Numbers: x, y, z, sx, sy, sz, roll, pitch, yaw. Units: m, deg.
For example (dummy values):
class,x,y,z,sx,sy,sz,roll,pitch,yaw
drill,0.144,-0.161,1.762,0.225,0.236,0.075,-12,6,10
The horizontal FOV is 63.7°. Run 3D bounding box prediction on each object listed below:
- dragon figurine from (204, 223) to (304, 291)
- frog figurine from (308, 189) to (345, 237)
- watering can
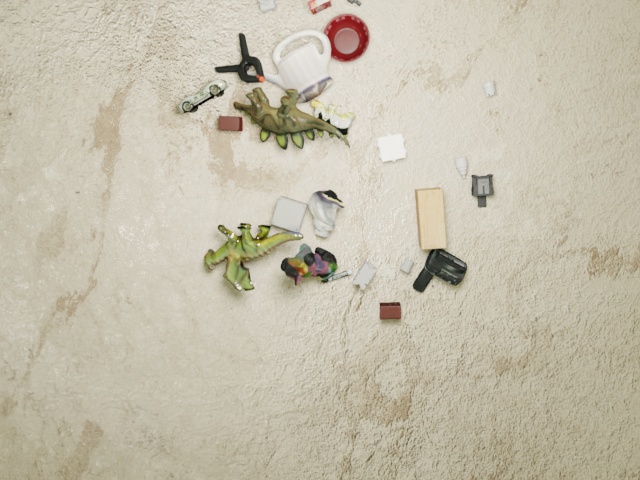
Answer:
class,x,y,z,sx,sy,sz,roll,pitch,yaw
dragon figurine,-0.256,0.064,1.862,0.411,0.122,0.242,8,95,25
frog figurine,0.006,-0.093,1.849,0.139,0.123,0.157,41,113,32
watering can,-0.099,-0.580,1.802,0.345,0.105,0.223,-26,96,22
